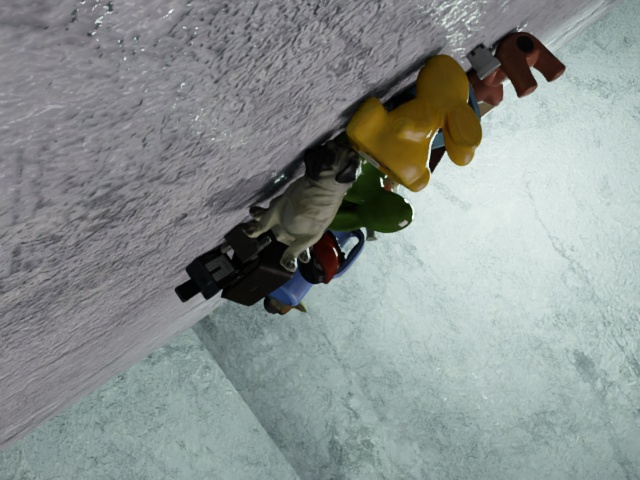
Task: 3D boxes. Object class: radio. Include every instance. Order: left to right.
[{"bbox_3d":[-0.118,0.040,1.068,0.229,0.073,0.131,-35,-142,55],"label":"radio"}]

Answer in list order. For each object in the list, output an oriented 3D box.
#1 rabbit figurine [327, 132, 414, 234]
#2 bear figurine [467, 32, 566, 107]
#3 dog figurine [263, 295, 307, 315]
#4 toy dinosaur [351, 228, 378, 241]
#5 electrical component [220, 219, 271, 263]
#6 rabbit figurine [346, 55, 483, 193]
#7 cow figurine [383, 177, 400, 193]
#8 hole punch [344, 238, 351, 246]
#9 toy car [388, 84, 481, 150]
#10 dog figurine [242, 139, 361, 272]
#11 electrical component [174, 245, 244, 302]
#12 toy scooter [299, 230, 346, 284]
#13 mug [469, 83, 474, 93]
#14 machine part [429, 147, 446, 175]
[{"bbox_3d":[0.066,-0.074,0.850,0.159,0.170,0.121,-38,177,33],"label":"rabbit figurine"},{"bbox_3d":[0.360,-0.312,1.066,0.120,0.132,0.196,-30,170,-23],"label":"bear figurine"},{"bbox_3d":[-0.082,0.076,1.319,0.191,0.219,0.108,-35,-178,-13],"label":"dog figurine"},{"bbox_3d":[0.120,-0.122,1.556,0.131,0.192,0.404,-2,154,-12],"label":"toy dinosaur"},{"bbox_3d":[-0.131,0.007,0.930,0.094,0.063,0.021,-35,180,27],"label":"electrical component"},{"bbox_3d":[0.136,-0.159,0.701,0.173,0.162,0.122,-53,167,-3],"label":"rabbit figurine"},{"bbox_3d":[0.133,-0.105,1.266,0.194,0.085,0.127,-56,-174,45],"label":"cow figurine"},{"bbox_3d":[0.039,-0.022,1.398,0.116,0.092,0.142,-33,177,-38],"label":"hole punch"},{"bbox_3d":[0.166,-0.189,0.847,0.162,0.109,0.103,-29,-173,-22],"label":"toy car"},{"bbox_3d":[-0.006,-0.067,0.799,0.190,0.121,0.172,-48,-167,15],"label":"dog figurine"},{"bbox_3d":[-0.205,0.066,0.969,0.048,0.075,0.119,-37,175,38],"label":"electrical component"},{"bbox_3d":[-0.002,-0.003,1.134,0.135,0.184,0.075,-28,177,-31],"label":"toy scooter"},{"bbox_3d":[0.218,-0.240,0.933,0.109,0.081,0.107,-44,-177,29],"label":"mug"},{"bbox_3d":[0.228,-0.209,1.062,0.179,0.056,0.179,22,92,-88],"label":"machine part"}]
